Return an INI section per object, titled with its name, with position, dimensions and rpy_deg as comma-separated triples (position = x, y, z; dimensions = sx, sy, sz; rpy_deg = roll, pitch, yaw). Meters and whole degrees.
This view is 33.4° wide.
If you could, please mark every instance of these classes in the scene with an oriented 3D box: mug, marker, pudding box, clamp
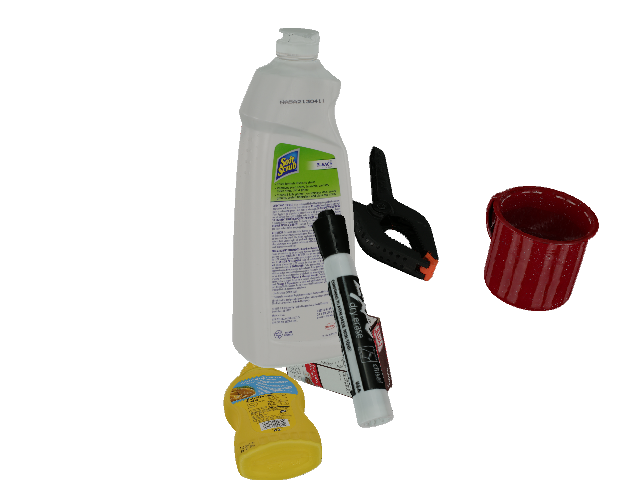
[mug]
position = 0.187, 0.003, 0.966
dimensions = 0.093, 0.081, 0.117
rpy_deg = -14, 40, -28
[marker]
position = 0.016, 0.039, 0.569
dimensions = 0.020, 0.121, 0.020
rpy_deg = -11, -22, -5
[pudding box]
position = 0.011, 0.107, 1.064
dimensions = 0.114, 0.090, 0.039
rpy_deg = 12, 41, 31
[clamp]
position = 0.057, -0.028, 1.265
dimensions = 0.164, 0.036, 0.210
rpy_deg = -16, 51, -29

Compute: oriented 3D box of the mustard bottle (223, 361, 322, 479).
[mustard bottle]
position = -0.064, 0.200, 1.254
dimensions = 0.096, 0.058, 0.192
rpy_deg = -9, 29, -10

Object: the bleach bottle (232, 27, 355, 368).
[bleach bottle]
position = -0.015, -0.033, 0.808
dimensions = 0.102, 0.251, 0.068
rpy_deg = -7, 21, -29
